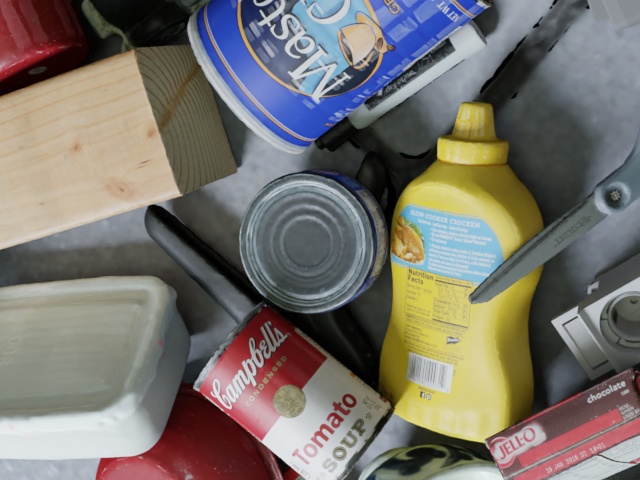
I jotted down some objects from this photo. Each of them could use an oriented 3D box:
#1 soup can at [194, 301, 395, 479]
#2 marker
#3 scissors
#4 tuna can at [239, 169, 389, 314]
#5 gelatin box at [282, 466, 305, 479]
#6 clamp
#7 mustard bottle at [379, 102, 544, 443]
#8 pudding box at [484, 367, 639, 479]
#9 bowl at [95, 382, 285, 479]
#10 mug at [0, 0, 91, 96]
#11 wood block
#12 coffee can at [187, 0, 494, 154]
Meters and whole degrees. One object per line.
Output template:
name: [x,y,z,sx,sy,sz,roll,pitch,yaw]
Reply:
soup can: [-0.015,0.094,0.635,0.102,0.068,0.069,39,110,6]
marker: [0.045,-0.090,0.643,0.121,0.020,0.020,-33,90,21]
scissors: [0.178,-0.018,0.581,0.096,0.016,0.202,38,89,-4]
tuna can: [-0.004,0.001,0.637,0.086,0.033,0.086,2,96,17]
gelatin box: [-0.008,0.199,0.716,0.073,0.030,0.089,-42,86,20]
clamp: [-0.026,0.055,0.687,0.165,0.036,0.210,-5,98,18]
mustard bottle: [0.084,0.015,0.627,0.096,0.058,0.192,14,107,44]
pudding box: [0.155,0.109,0.598,0.090,0.113,0.039,-31,64,22]
bowl: [-0.098,0.179,0.706,0.162,0.055,0.162,7,102,33]
mug: [-0.203,-0.136,0.678,0.117,0.093,0.081,-26,88,46]
wood block: [-0.172,-0.051,0.685,0.206,0.090,0.090,-15,96,21]
coffee can: [0.011,-0.130,0.601,0.140,0.102,0.103,-36,89,21]
